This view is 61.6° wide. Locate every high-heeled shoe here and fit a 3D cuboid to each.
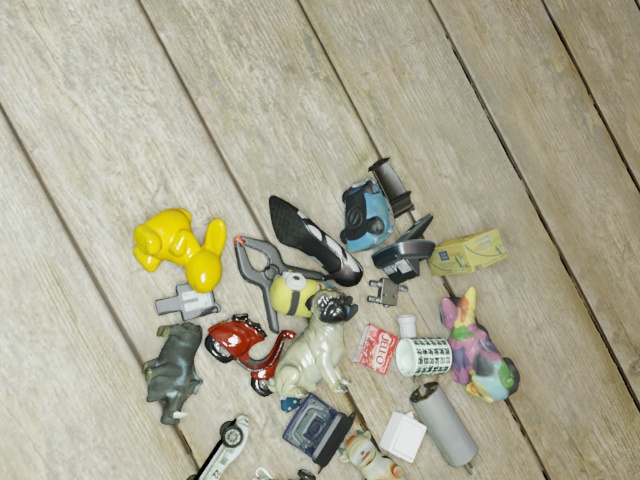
[{"bbox_3d":[-0.002,-0.003,1.147,0.145,0.086,0.249,-12,65,-52],"label":"high-heeled shoe"}]

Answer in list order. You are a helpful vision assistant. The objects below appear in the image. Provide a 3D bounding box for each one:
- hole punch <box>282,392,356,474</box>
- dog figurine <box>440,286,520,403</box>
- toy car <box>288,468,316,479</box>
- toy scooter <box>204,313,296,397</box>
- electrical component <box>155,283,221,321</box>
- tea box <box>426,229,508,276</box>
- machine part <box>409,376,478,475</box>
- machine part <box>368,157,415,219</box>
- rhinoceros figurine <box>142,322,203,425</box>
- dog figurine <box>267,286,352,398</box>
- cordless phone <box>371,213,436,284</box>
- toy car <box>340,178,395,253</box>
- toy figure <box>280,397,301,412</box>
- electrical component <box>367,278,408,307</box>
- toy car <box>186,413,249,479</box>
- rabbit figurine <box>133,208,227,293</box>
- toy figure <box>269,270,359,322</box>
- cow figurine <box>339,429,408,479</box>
[{"bbox_3d":[-0.002,0.380,1.073,0.092,0.115,0.142,22,69,28],"label":"hole punch"},{"bbox_3d":[0.334,0.217,1.163,0.108,0.192,0.219,-20,104,-14],"label":"dog figurine"},{"bbox_3d":[0.011,0.524,1.072,0.202,0.053,0.089,28,85,-17],"label":"toy car"},{"bbox_3d":[-0.126,0.205,1.055,0.184,0.075,0.135,42,85,-9],"label":"toy scooter"},{"bbox_3d":[-0.258,0.121,1.045,0.119,0.048,0.074,-16,87,-19],"label":"electrical component"},{"bbox_3d":[0.315,0.030,1.182,0.098,0.169,0.068,-21,89,-21],"label":"tea box"},{"bbox_3d":[0.268,0.397,1.162,0.079,0.079,0.243,-33,91,-20],"label":"machine part"},{"bbox_3d":[0.159,-0.117,1.224,0.084,0.039,0.138,-25,92,-15],"label":"machine part"},{"bbox_3d":[-0.275,0.248,1.014,0.112,0.073,0.190,17,75,-26],"label":"rhinoceros figurine"},{"bbox_3d":[-0.024,0.191,1.016,0.172,0.121,0.190,-8,83,-3],"label":"dog figurine"},{"bbox_3d":[0.210,-0.001,1.167,0.088,0.146,0.184,45,66,-3],"label":"cordless phone"},{"bbox_3d":[0.110,-0.047,1.172,0.103,0.109,0.161,15,64,-39],"label":"toy car"},{"bbox_3d":[-0.030,0.280,1.093,0.064,0.058,0.154,41,77,-2],"label":"toy figure"},{"bbox_3d":[0.151,0.118,1.194,0.094,0.021,0.063,10,80,-18],"label":"electrical component"},{"bbox_3d":[-0.194,0.419,1.009,0.056,0.073,0.202,36,73,-6],"label":"toy car"},{"bbox_3d":[-0.250,0.027,1.027,0.173,0.121,0.162,43,47,13],"label":"rabbit figurine"},{"bbox_3d":[-0.014,0.123,1.081,0.180,0.082,0.089,24,80,-24],"label":"toy figure"},{"bbox_3d":[0.117,0.466,1.091,0.085,0.127,0.194,-43,110,-18],"label":"cow figurine"}]
